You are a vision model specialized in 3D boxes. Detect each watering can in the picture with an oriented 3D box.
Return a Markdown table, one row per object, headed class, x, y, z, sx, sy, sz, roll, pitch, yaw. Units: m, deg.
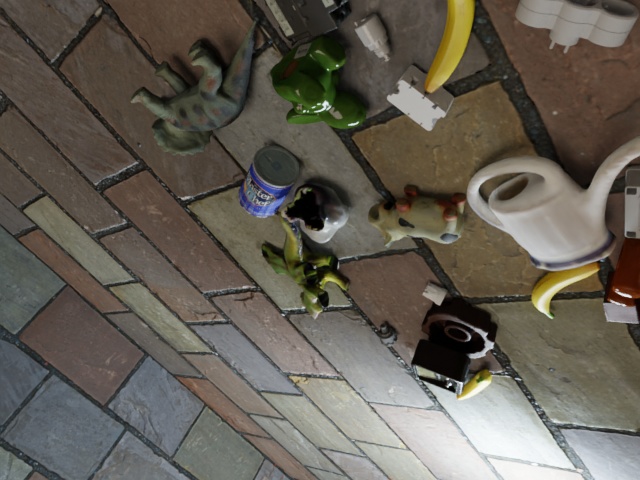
| class | x | y | z | sx | sy | sz | roll | pitch | yaw |
| --- | --- | --- | --- | --- | --- | --- | --- | --- | --- |
| watering can | 0.387 | -0.051 | 0.814 | 0.222 | 0.105 | 0.346 | 46 | 158 | -17 |

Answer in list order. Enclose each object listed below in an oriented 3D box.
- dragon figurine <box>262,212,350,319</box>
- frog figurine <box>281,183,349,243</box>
| class | x | y | z | sx | sy | sz | roll | pitch | yaw |
| --- | --- | --- | --- | --- | --- | --- | --- | --- | --- |
| dragon figurine | -0.072 | 0.065 | 1.344 | 0.243 | 0.124 | 0.403 | 7 | 137 | 44 |
| frog figurine | 0.004 | -0.058 | 1.155 | 0.137 | 0.124 | 0.158 | 0 | 170 | 26 |
